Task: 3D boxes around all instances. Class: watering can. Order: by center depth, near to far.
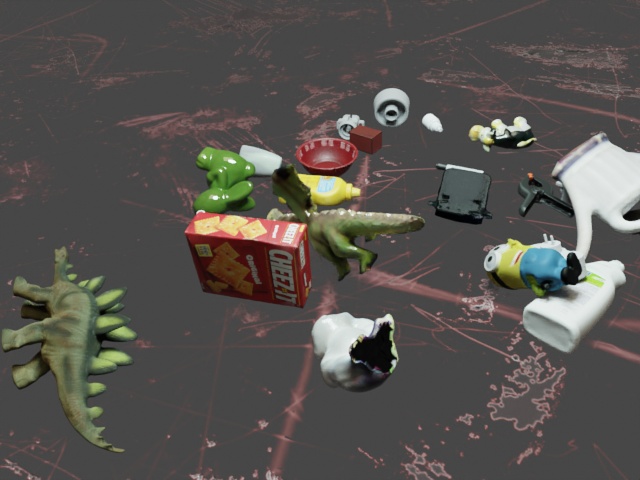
[{"bbox_3d":[0.584,-0.095,1.080,0.350,0.102,0.228,-31,63,-15],"label":"watering can"}]

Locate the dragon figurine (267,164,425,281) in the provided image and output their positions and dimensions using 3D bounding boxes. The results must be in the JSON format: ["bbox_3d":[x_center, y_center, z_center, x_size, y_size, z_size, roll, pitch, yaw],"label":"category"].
[{"bbox_3d":[0.003,-0.049,0.975,0.241,0.404,0.124,39,61,-10],"label":"dragon figurine"}]

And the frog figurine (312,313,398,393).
[{"bbox_3d":[0.045,0.183,0.852,0.158,0.121,0.140,-15,30,49],"label":"frog figurine"}]
